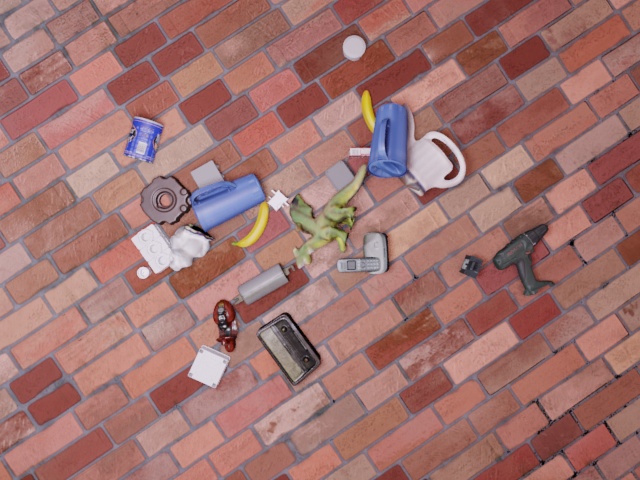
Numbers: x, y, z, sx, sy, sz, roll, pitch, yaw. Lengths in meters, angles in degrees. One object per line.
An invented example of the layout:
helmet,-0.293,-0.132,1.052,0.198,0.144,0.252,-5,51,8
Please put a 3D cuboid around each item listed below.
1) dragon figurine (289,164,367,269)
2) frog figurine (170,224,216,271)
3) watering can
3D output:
dragon figurine,0.005,-0.090,1.787,0.243,0.408,0.122,16,6,11
frog figurine,-0.456,0.030,1.776,0.124,0.159,0.136,36,7,40
watering can,0.349,-0.305,1.819,0.224,0.351,0.103,-41,-15,1
